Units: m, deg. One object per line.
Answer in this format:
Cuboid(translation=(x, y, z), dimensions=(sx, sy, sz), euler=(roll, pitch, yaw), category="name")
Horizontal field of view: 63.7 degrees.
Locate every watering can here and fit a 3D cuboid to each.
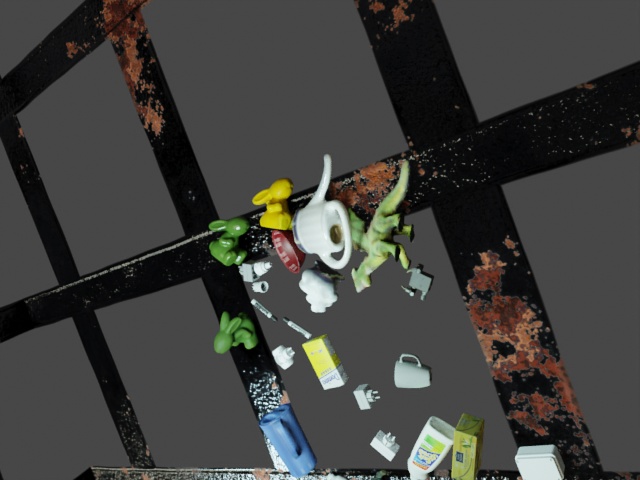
Cuboid(translation=(0.005, -0.080, 1.594), dimensions=(0.223, 0.104, 0.348), euler=(-10, 90, 48), category="watering can")

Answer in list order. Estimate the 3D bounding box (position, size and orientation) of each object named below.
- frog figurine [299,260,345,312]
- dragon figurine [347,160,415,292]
Cuboid(translation=(-0.006, 0.166, 1.679), dimensions=(0.137, 0.124, 0.157), euler=(24, 105, 3), category="frog figurine")
Cuboid(translation=(0.159, -0.040, 1.536), dimensions=(0.243, 0.122, 0.408), euler=(10, 100, 38), category="dragon figurine")
